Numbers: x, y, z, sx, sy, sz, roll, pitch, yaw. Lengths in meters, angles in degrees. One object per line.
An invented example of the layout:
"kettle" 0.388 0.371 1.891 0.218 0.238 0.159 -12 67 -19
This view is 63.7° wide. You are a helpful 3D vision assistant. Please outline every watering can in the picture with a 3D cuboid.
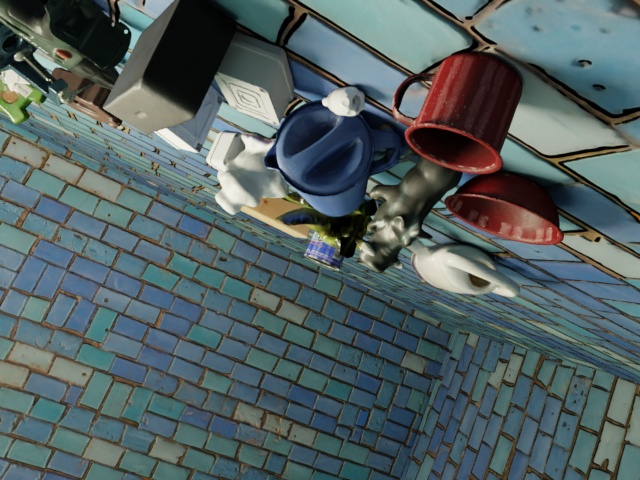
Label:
"watering can" 0.272 0.047 1.141 0.346 0.105 0.224 24 173 -13

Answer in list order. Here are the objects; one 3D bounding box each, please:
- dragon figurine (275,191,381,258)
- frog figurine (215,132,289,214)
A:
"dragon figurine" 0.003 -0.054 1.064 0.409 0.122 0.244 10 -172 -46
"frog figurine" -0.122 -0.115 0.994 0.138 0.160 0.121 22 172 7
